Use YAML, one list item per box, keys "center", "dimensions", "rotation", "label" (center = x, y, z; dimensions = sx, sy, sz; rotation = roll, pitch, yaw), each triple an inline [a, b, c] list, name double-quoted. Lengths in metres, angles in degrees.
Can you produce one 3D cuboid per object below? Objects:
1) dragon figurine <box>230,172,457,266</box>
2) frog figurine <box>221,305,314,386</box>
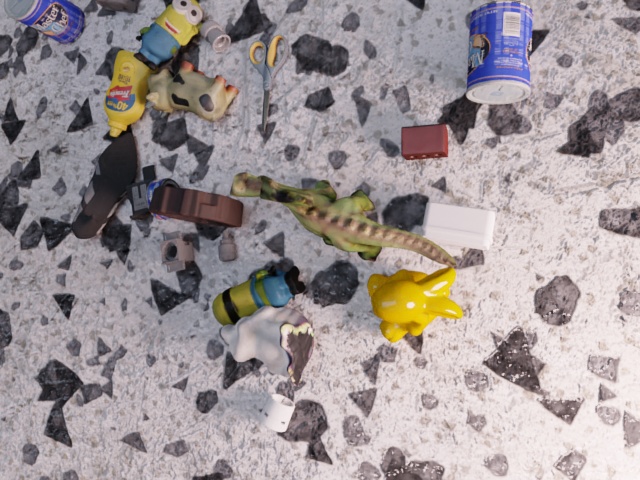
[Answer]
- center: [0.003, -0.043, 0.850]
  dimensions: [0.413, 0.122, 0.242]
  rotation: [20, 6, 40]
  label: "dragon figurine"
- center: [-0.095, 0.185, 0.950]
  dimensions: [0.159, 0.135, 0.125]
  rotation: [2, 38, 36]
  label: "frog figurine"
